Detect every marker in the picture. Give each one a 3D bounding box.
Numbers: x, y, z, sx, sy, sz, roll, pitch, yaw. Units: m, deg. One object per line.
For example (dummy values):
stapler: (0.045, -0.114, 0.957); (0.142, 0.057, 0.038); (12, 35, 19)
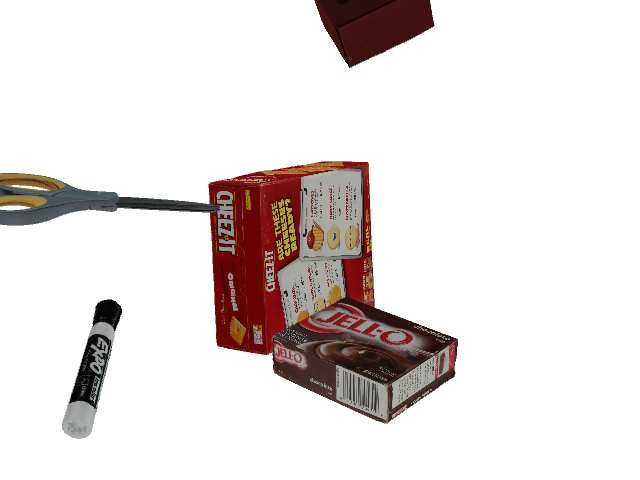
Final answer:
marker: (-0.151, 0.081, 0.713); (0.020, 0.020, 0.121); (0, 37, 1)

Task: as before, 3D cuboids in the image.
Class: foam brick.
foam brick: (0.041, -0.182, 0.825); (0.078, 0.053, 0.051); (-27, -32, -1)

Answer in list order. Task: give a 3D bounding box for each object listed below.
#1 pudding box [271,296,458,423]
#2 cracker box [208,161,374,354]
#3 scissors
pudding box: (0.033, 0.087, 0.809); (0.114, 0.039, 0.089); (21, 32, 35)
cracker box: (-0.025, 0.009, 1.088); (0.072, 0.164, 0.213); (3, 11, 31)
scissors: (-0.194, -0.027, 0.893); (0.202, 0.016, 0.096); (10, 25, 10)
